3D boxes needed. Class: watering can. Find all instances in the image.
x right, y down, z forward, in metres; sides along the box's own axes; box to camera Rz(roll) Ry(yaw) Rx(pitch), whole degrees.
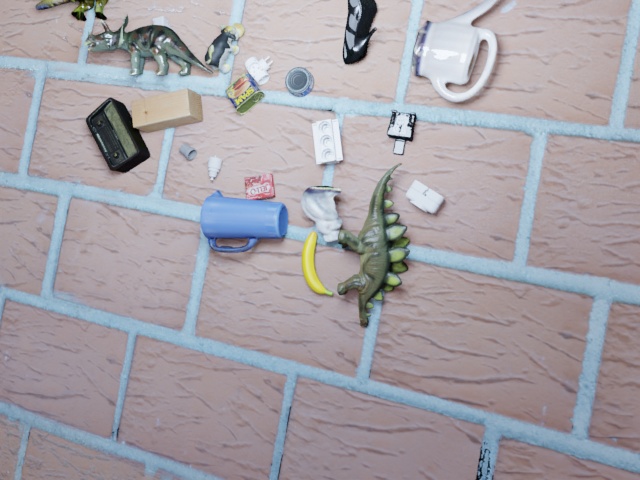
[{"bbox_3d":[0.377,-0.552,1.409,0.225,0.104,0.347,16,92,18],"label":"watering can"}]

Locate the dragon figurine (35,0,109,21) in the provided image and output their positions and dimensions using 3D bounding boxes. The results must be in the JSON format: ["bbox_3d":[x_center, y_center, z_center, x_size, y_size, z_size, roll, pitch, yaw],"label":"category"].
[{"bbox_3d":[-0.800,-0.905,1.803,0.411,0.120,0.246,8,72,15],"label":"dragon figurine"}]

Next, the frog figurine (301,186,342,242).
[{"bbox_3d":[0.005,-0.075,1.485,0.138,0.123,0.158,12,101,49],"label":"frog figurine"}]
